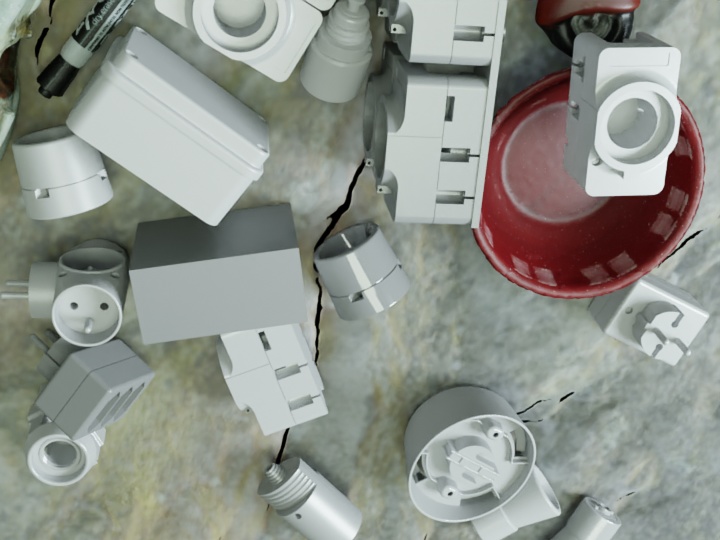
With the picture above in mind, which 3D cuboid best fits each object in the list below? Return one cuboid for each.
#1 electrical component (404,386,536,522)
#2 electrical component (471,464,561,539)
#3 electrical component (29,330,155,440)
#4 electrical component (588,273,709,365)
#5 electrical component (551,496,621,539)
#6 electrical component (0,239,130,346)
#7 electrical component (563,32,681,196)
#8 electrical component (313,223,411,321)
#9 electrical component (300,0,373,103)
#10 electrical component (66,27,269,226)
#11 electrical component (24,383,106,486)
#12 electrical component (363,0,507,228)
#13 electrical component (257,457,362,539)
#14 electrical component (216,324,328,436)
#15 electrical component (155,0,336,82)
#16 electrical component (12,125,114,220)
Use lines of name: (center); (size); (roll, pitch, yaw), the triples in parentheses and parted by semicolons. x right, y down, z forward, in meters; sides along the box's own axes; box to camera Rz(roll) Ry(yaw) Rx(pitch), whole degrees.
electrical component: (0.080, 0.137, 0.797); (0.099, 0.064, 0.099); (-3, 113, -6)
electrical component: (0.117, 0.185, 0.836); (0.065, 0.044, 0.044); (-32, 113, 12)
electrical component: (-0.194, 0.068, 0.735); (0.077, 0.066, 0.047); (41, 104, 9)
electrical component: (0.211, 0.038, 0.765); (0.066, 0.076, 0.047); (25, 108, -17)
electrical component: (0.177, 0.214, 0.857); (0.044, 0.044, 0.065); (29, 102, -18)
electrical component: (-0.192, 0.013, 0.700); (0.079, 0.077, 0.044); (1, 113, -8)
electrical component: (0.158, -0.094, 0.651); (0.050, 0.055, 0.089); (-2, 113, -7)
electrical component: (0.000, 0.000, 0.734); (0.055, 0.055, 0.047); (-26, 110, 4)
electrical component: (-0.011, -0.139, 0.666); (0.040, 0.040, 0.078); (9, 141, -11)
electrical component: (-0.115, -0.090, 0.666); (0.113, 0.078, 0.057); (35, 108, -20)
electrical component: (-0.208, 0.119, 0.756); (0.048, 0.055, 0.066); (-26, 114, 4)
electrical component: (0.042, -0.132, 0.654); (0.060, 0.105, 0.186); (1, 113, -8)
electrical component: (-0.041, 0.172, 0.808); (0.043, 0.043, 0.081); (-40, 112, 10)
electrical component: (-0.065, 0.064, 0.754); (0.056, 0.050, 0.089); (-20, 114, 1)
electrical component: (-0.046, -0.200, 0.636); (0.089, 0.061, 0.150); (29, 107, -18)
electrical component: (-0.189, -0.063, 0.681); (0.055, 0.055, 0.047); (-12, 110, -2)
